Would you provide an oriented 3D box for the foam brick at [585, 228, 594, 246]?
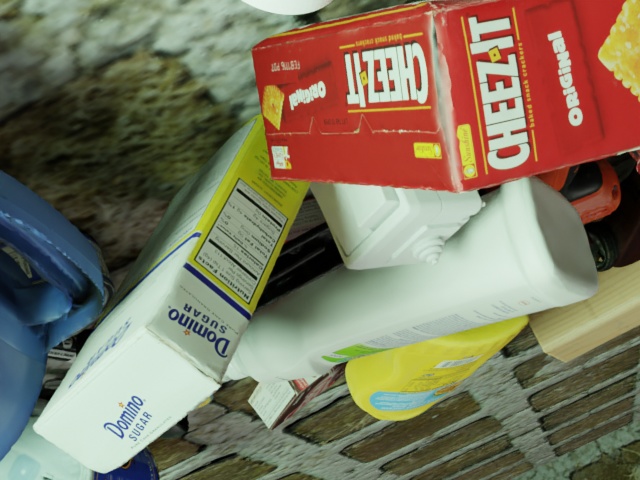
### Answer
[{"bbox_3d":[0.157,0.002,0.819,0.051,0.053,0.078,-4,149,-42],"label":"foam brick"}]

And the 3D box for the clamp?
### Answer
[{"bbox_3d":[-0.075,0.047,0.616,0.164,0.036,0.210,-41,-163,-28],"label":"clamp"}]

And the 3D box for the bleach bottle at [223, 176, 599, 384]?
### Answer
[{"bbox_3d":[0.034,0.039,0.650,0.251,0.068,0.102,-21,159,27],"label":"bleach bottle"}]

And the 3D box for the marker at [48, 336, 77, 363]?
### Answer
[{"bbox_3d":[-0.171,0.066,0.670,0.020,0.020,0.121,-30,158,15],"label":"marker"}]

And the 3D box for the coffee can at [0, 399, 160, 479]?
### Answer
[{"bbox_3d":[-0.192,0.181,0.803,0.103,0.103,0.140,-25,159,3],"label":"coffee can"}]

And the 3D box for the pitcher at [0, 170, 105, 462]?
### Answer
[{"bbox_3d":[-0.193,0.010,0.377,0.149,0.145,0.243,-58,161,-15],"label":"pitcher"}]

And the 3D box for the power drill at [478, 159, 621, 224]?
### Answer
[{"bbox_3d":[0.107,-0.032,0.683,0.184,0.057,0.187,-23,160,3],"label":"power drill"}]

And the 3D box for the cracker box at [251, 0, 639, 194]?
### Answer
[{"bbox_3d":[0.099,-0.077,0.460,0.213,0.072,0.164,-14,-170,-24],"label":"cracker box"}]

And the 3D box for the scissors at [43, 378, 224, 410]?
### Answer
[{"bbox_3d":[-0.119,0.103,0.815,0.096,0.016,0.201,-29,158,8],"label":"scissors"}]

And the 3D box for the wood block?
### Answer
[{"bbox_3d":[0.273,0.015,0.916,0.206,0.091,0.090,-30,157,17],"label":"wood block"}]

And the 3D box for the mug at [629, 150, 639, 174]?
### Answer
[{"bbox_3d":[0.200,-0.089,0.609,0.093,0.081,0.117,-18,158,-15],"label":"mug"}]

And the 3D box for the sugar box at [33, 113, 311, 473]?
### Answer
[{"bbox_3d":[-0.059,0.019,0.497,0.048,0.176,0.093,38,127,-16],"label":"sugar box"}]

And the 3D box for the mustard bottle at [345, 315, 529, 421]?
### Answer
[{"bbox_3d":[0.071,0.089,0.790,0.096,0.058,0.192,-8,154,-23],"label":"mustard bottle"}]

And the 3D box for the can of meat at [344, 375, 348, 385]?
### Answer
[{"bbox_3d":[0.070,0.087,0.918,0.083,0.057,0.102,-16,157,-23],"label":"can of meat"}]

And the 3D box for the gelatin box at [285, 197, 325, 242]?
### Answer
[{"bbox_3d":[-0.004,0.001,0.678,0.089,0.030,0.073,-15,156,-19],"label":"gelatin box"}]

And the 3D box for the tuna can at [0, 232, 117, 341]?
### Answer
[{"bbox_3d":[-0.156,0.029,0.579,0.086,0.034,0.086,-21,158,-9],"label":"tuna can"}]

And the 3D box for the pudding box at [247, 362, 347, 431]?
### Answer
[{"bbox_3d":[-0.007,0.103,0.863,0.090,0.039,0.114,-36,167,-25],"label":"pudding box"}]
